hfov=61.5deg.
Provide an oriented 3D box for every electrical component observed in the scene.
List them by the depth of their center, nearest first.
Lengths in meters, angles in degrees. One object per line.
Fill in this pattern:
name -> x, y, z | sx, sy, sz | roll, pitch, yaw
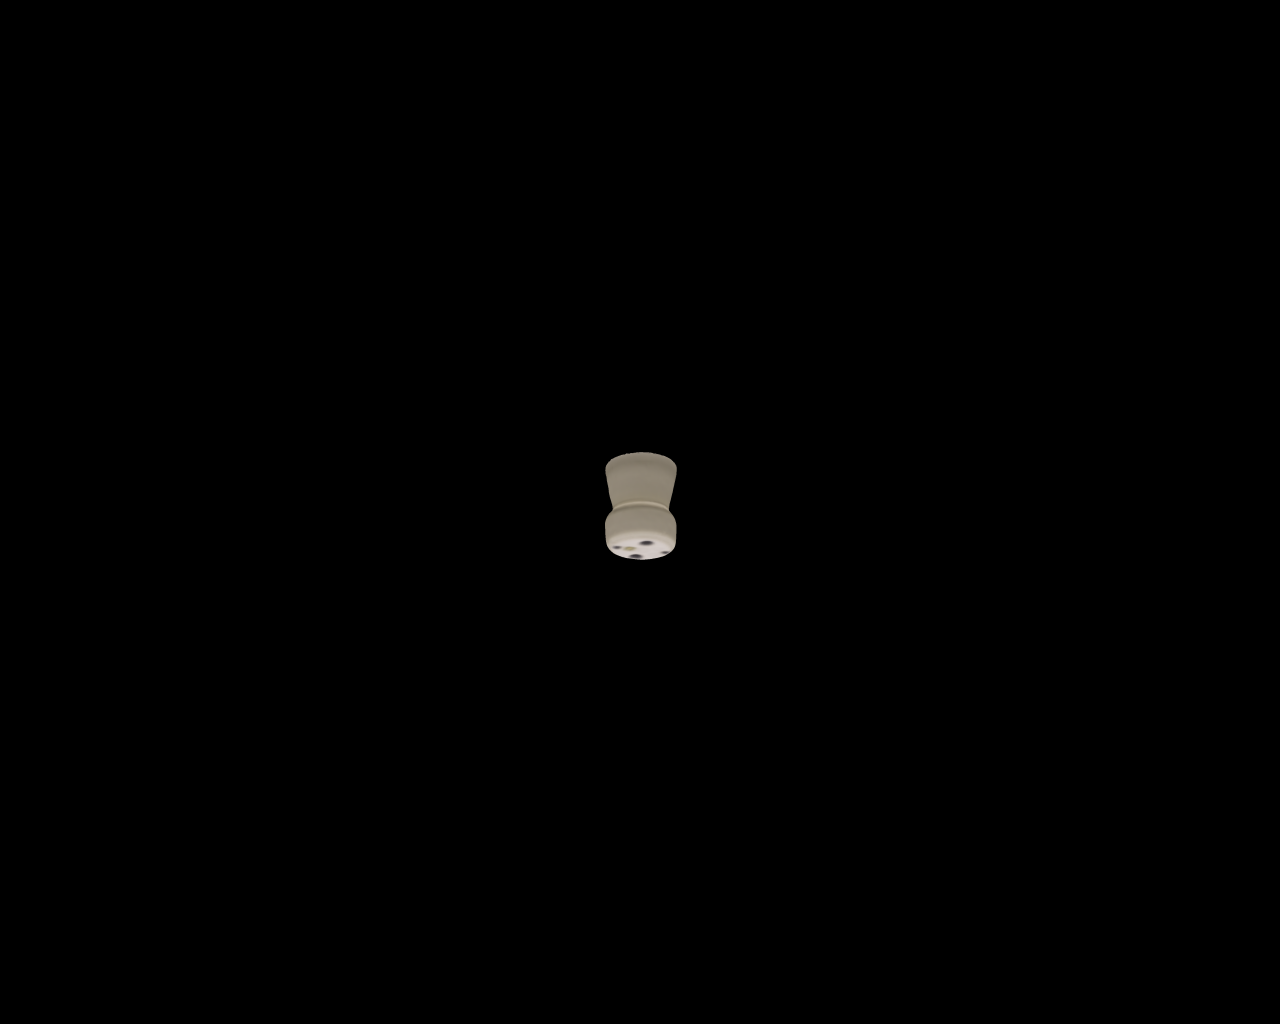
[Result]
electrical component -> 0.001, -0.003, 0.650 | 0.045, 0.055, 0.044 | 0, -22, 0
